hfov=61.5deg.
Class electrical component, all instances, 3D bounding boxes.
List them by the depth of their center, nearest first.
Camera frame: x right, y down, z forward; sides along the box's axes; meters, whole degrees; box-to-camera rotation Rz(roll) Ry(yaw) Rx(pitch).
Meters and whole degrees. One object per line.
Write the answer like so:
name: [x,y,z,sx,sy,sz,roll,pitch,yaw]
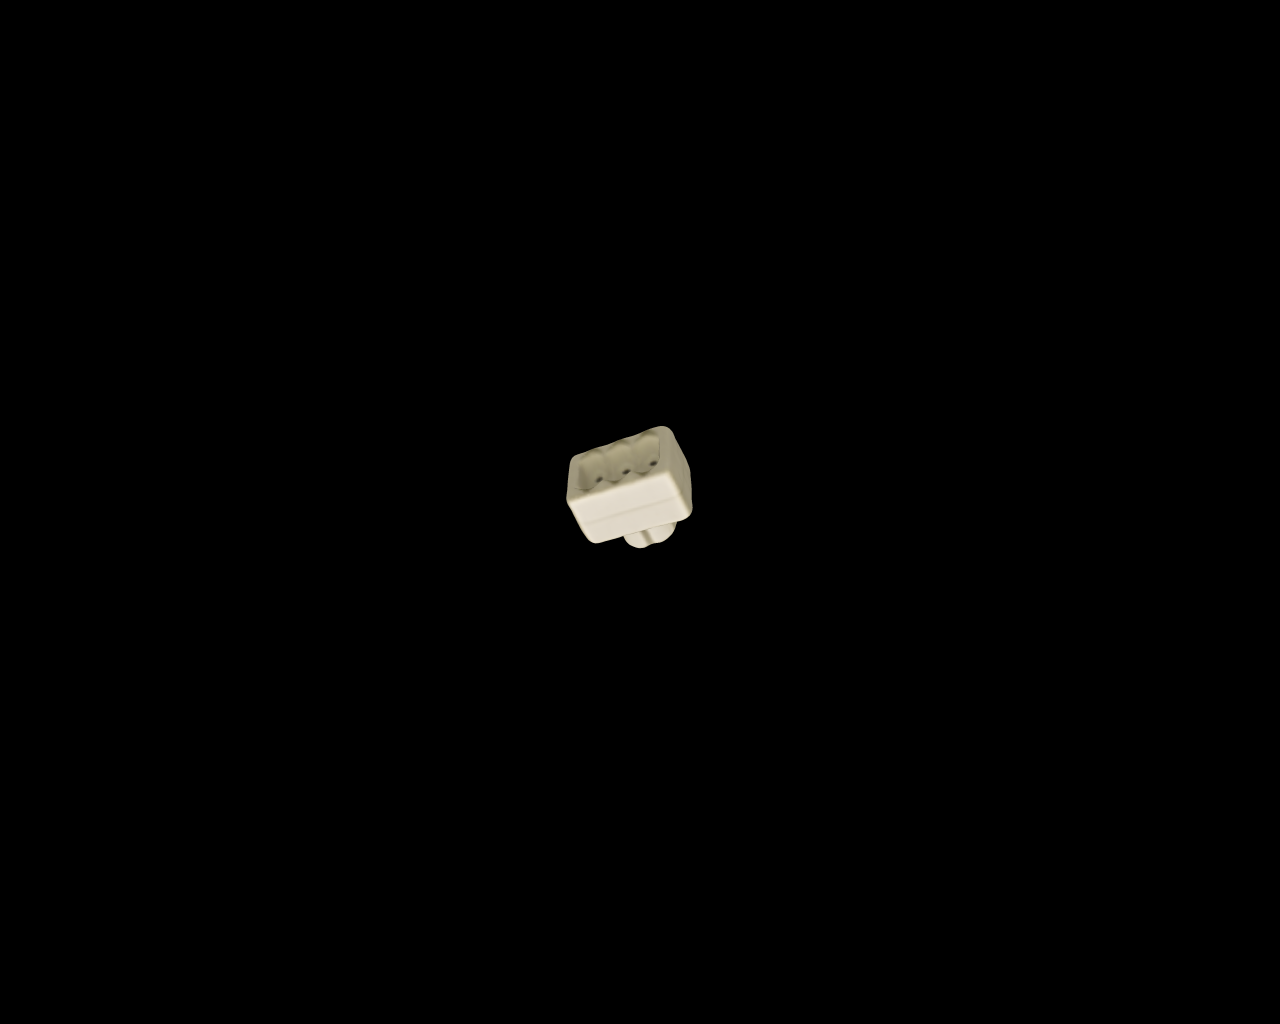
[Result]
electrical component: [0.001,-0.003,0.650,0.066,0.076,0.047,-17,39,14]
